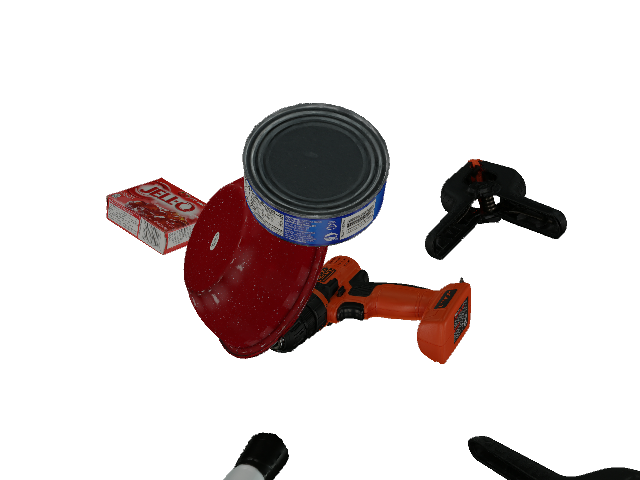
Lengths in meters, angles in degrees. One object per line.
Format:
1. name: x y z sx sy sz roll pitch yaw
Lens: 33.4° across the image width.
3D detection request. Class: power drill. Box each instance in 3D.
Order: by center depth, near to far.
1. power drill: 0.053 0.077 1.122 0.188 0.057 0.184 10 29 23

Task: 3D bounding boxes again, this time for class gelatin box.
1. gelatin box: -0.156 -0.026 1.056 0.089 0.030 0.073 30 35 31

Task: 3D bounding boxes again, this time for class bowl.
1. bowl: -0.060 0.008 0.831 0.055 0.162 0.162 22 -11 -30

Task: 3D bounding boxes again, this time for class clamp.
1. clamp: 0.202 0.229 0.862 0.210 0.036 0.164 2 36 24
2. clamp: 0.161 -0.034 0.970 0.120 0.039 0.171 -1 28 12

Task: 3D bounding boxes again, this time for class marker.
1. marker: -0.041 0.111 0.413 0.020 0.020 0.121 0 23 22

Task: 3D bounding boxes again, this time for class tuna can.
1. tuna can: -0.003 -0.039 0.632 0.086 0.086 0.034 0 -35 -3
